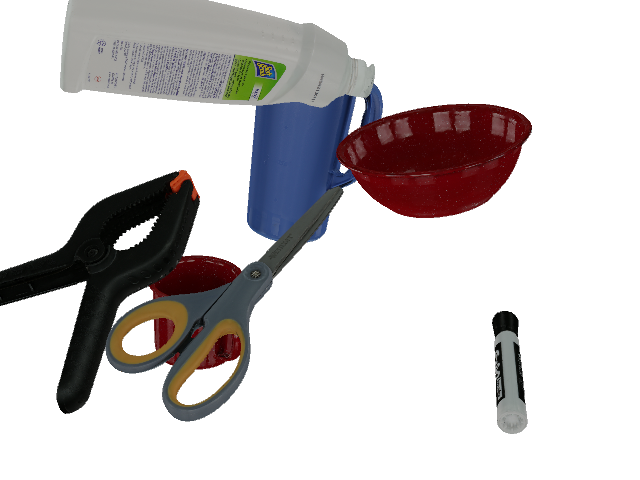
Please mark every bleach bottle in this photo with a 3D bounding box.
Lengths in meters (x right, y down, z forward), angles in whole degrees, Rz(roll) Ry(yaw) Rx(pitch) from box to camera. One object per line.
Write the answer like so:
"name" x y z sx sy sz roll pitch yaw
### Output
"bleach bottle" -0.082 -0.148 0.876 0.250 0.068 0.103 9 -29 -12

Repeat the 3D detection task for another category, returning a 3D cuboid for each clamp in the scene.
"clamp" -0.180 0.019 0.825 0.165 0.209 0.036 24 -29 29

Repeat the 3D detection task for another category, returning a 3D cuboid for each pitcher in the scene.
"pitcher" -0.019 -0.121 1.379 0.144 0.243 0.149 2 23 -17

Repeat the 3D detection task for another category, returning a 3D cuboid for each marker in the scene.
"marker" 0.127 0.085 0.724 0.020 0.020 0.121 0 29 8

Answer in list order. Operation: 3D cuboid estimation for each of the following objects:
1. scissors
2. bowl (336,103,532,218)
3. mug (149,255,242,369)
"scissors" -0.061 0.026 0.665 0.096 0.201 0.016 12 -42 14
"bowl" 0.097 -0.062 0.889 0.162 0.055 0.162 -10 24 4
"mug" -0.112 0.075 1.027 0.093 0.081 0.117 -21 35 -40
